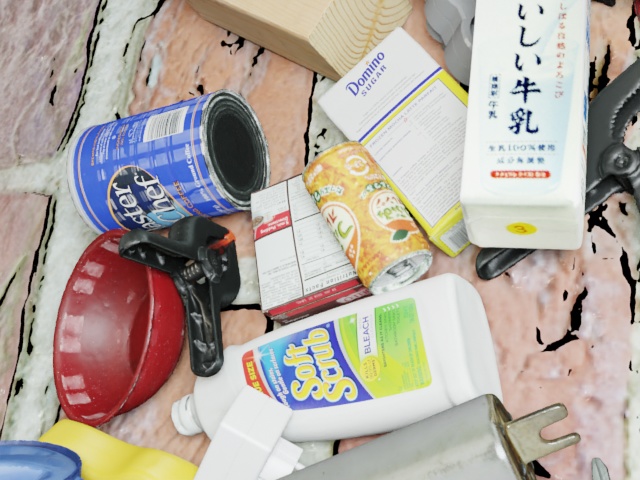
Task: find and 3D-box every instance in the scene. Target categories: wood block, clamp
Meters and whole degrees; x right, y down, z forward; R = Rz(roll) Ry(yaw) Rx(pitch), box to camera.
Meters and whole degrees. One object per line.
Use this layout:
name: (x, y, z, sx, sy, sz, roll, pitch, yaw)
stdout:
wood block: (-0.034, -0.219, 0.930, 0.206, 0.090, 0.091, 31, 86, 37)
clamp: (0.202, -0.044, 0.733, 0.165, 0.036, 0.210, 9, 74, 36)
clamp: (-0.102, 0.019, 0.823, 0.039, 0.120, 0.171, -22, 21, 11)

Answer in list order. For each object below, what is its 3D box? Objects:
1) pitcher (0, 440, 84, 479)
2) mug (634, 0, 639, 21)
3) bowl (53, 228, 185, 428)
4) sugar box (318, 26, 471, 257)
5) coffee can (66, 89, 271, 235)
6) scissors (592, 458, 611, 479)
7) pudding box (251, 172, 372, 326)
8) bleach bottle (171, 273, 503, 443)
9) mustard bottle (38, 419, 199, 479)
pitcher: (-0.219, 0.270, 0.740, 0.149, 0.144, 0.243, 10, 103, 60)
mug: (0.265, -0.206, 0.742, 0.117, 0.081, 0.093, -39, 53, 10)
bowl: (-0.156, 0.075, 0.867, 0.162, 0.055, 0.162, -21, 62, 47)
sugar box: (0.080, -0.079, 0.820, 0.093, 0.048, 0.176, -41, 50, 8)
coffee can: (-0.127, -0.062, 0.903, 0.140, 0.102, 0.103, -11, 62, 27)
scissors: (0.198, 0.229, 0.616, 0.096, 0.016, 0.201, -2, 67, 30)
pudding box: (-0.006, 0.001, 0.839, 0.090, 0.039, 0.113, -20, 60, 21)
bleach bottle: (0.000, 0.106, 0.771, 0.251, 0.068, 0.102, -21, 62, 26)
mustard bottle: (-0.122, 0.195, 0.784, 0.192, 0.096, 0.058, 9, 33, 33)
